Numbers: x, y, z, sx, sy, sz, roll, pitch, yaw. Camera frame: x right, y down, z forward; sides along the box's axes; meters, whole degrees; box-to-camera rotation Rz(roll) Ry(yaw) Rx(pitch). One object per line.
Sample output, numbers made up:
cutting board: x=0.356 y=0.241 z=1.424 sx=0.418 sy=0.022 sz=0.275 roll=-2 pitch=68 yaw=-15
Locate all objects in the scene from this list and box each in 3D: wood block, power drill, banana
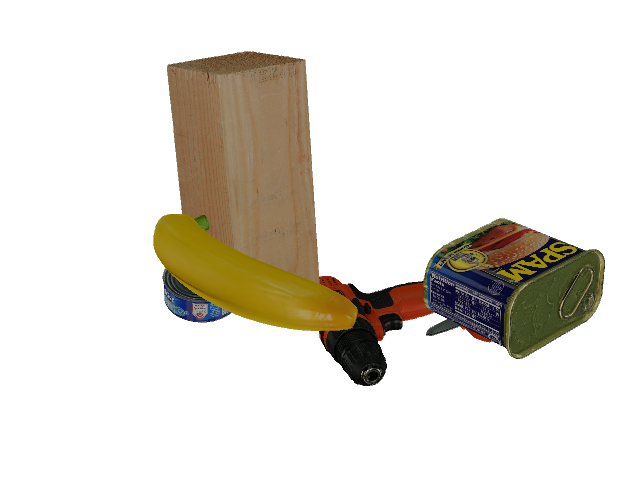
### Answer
wood block: x=-0.067 y=-0.055 z=0.939 sx=0.090 sy=0.206 sz=0.091 roll=-17 pitch=23 yaw=-35
power drill: x=0.090 y=0.083 z=1.115 sx=0.187 sy=0.057 sz=0.184 roll=-6 pitch=28 yaw=-15
banana: x=-0.058 y=0.016 z=0.695 sx=0.069 sy=0.037 sz=0.198 roll=-17 pitch=30 yaw=-31

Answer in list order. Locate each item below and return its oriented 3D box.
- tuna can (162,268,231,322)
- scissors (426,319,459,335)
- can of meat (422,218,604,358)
tuna can: x=-0.131 y=0.052 z=1.178 sx=0.086 sy=0.034 sz=0.086 roll=2 pitch=36 yaw=-2
scissors: x=0.153 y=0.041 z=0.943 sx=0.201 sy=0.016 sz=0.096 roll=-7 pitch=35 yaw=-29
can of meat: x=0.135 y=0.030 z=0.754 sx=0.101 sy=0.057 sz=0.084 roll=-23 pitch=33 yaw=-34
